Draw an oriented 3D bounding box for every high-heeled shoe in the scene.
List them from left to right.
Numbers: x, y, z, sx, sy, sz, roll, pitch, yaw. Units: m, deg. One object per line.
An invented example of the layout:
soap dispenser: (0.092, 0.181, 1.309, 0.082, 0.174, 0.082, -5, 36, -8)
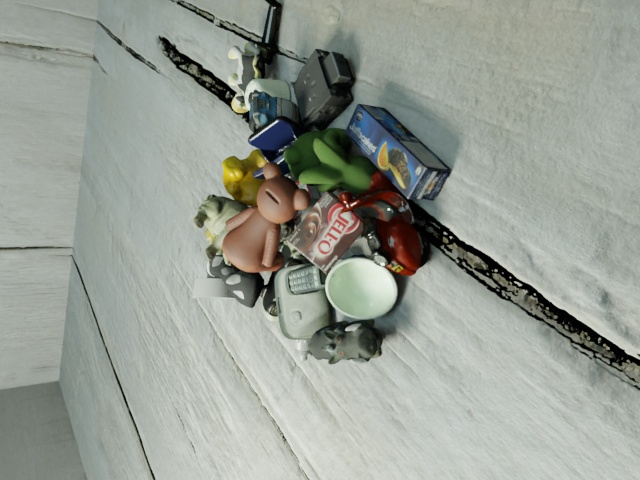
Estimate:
high-heeled shoe: (-0.201, 0.101, 1.232, 0.249, 0.086, 0.145, -27, 58, 53)

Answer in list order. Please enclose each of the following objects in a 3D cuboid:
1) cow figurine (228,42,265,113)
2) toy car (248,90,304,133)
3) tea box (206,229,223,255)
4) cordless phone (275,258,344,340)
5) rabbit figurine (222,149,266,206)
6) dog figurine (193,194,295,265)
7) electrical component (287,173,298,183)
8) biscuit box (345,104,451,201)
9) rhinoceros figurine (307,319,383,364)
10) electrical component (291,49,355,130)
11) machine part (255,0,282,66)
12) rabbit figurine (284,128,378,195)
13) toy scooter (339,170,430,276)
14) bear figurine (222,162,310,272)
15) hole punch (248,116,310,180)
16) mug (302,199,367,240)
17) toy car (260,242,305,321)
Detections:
cow figurine: (-0.163, -0.359, 1.244, 0.098, 0.068, 0.167, 46, 143, 35)
toy car: (-0.084, -0.244, 1.113, 0.161, 0.103, 0.109, 63, -159, -65)
tea box: (-0.214, -0.002, 1.327, 0.170, 0.068, 0.098, -18, 76, 51)
cordless phone: (0.001, 0.111, 1.031, 0.184, 0.088, 0.146, -19, 75, 45)
rabbit figurine: (-0.142, -0.093, 1.197, 0.173, 0.122, 0.162, 43, 129, 22)
dog figurine: (-0.153, -0.051, 1.130, 0.191, 0.121, 0.172, -26, 81, 16)
electrical component: (-0.047, -0.148, 1.136, 0.063, 0.021, 0.094, 48, 125, 41)
biscuit box: (0.121, -0.147, 0.877, 0.203, 0.059, 0.062, 54, 131, 38)
rhinoceros figurine: (0.045, 0.177, 0.944, 0.190, 0.112, 0.073, -20, 72, 60)
electrical component: (0.007, -0.294, 1.033, 0.134, 0.058, 0.115, -41, 61, 47)
machine part: (-0.117, -0.470, 1.217, 0.084, 0.039, 0.138, 44, 127, 54)
rabbit figurine: (0.031, -0.136, 0.947, 0.170, 0.159, 0.121, 26, 102, 34)
toy scooter: (0.096, -0.029, 0.851, 0.075, 0.135, 0.184, -33, 66, 47)
bear figurine: (-0.092, -0.038, 0.974, 0.120, 0.132, 0.195, 38, 105, 11)
hole punch: (-0.067, -0.167, 1.054, 0.142, 0.115, 0.092, -29, 59, 37)
mug: (0.027, -0.022, 0.965, 0.107, 0.080, 0.109, 1, 68, 19)
toy car: (-0.080, 0.085, 1.160, 0.074, 0.056, 0.201, 54, 131, 47)
